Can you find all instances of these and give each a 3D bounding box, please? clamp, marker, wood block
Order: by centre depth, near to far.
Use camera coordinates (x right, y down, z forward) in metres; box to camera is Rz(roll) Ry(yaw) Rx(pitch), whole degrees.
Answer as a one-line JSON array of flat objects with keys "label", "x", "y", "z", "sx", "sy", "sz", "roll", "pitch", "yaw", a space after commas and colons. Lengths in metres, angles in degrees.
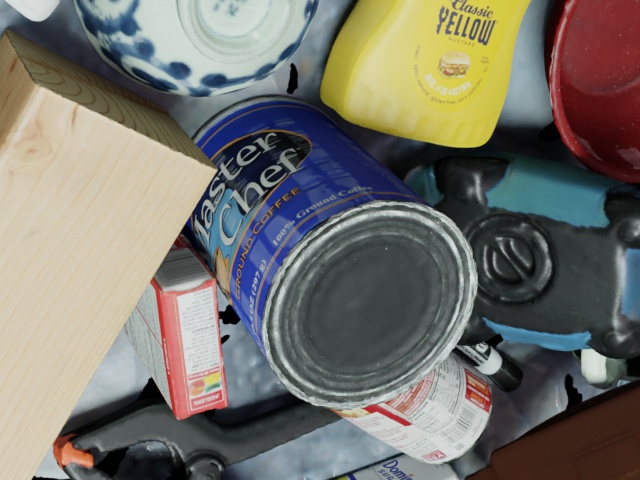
[{"label": "wood block", "x": -0.148, "y": 0.022, "z": 0.491, "sx": 0.090, "sy": 0.090, "sz": 0.206, "roll": 25, "pitch": 102, "yaw": -33}, {"label": "clamp", "x": -0.066, "y": 0.144, "z": 0.603, "sx": 0.171, "sy": 0.039, "sz": 0.120, "roll": 6, "pitch": 78, "yaw": -22}, {"label": "marker", "x": 0.089, "y": 0.063, "z": 0.664, "sx": 0.020, "sy": 0.020, "sz": 0.121, "roll": -49, "pitch": 124, "yaw": 4}]

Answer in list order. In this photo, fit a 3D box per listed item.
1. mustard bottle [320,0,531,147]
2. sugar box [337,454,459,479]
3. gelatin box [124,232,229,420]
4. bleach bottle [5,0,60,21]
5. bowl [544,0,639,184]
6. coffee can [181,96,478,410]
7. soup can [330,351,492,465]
[{"label": "mustard bottle", "x": 0.071, "y": -0.145, "z": 0.525, "sx": 0.096, "sy": 0.058, "sz": 0.192, "roll": 8, "pitch": 111, "yaw": -28}, {"label": "sugar box", "x": 0.008, "y": 0.204, "z": 0.684, "sx": 0.176, "sy": 0.048, "sz": 0.093, "roll": -16, "pitch": 120, "yaw": -16}, {"label": "gelatin box", "x": -0.075, "y": 0.034, "z": 0.531, "sx": 0.030, "sy": 0.089, "sz": 0.073, "roll": -14, "pitch": 120, "yaw": -21}, {"label": "bleach bottle", "x": -0.072, "y": -0.215, "z": 0.422, "sx": 0.251, "sy": 0.068, "sz": 0.102, "roll": -49, "pitch": 126, "yaw": 2}, {"label": "bowl", "x": 0.182, "y": -0.115, "z": 0.593, "sx": 0.162, "sy": 0.055, "sz": 0.162, "roll": -11, "pitch": 119, "yaw": -20}, {"label": "coffee can", "x": -0.003, "y": 0.001, "z": 0.515, "sx": 0.102, "sy": 0.140, "sz": 0.103, "roll": -11, "pitch": 119, "yaw": -20}, {"label": "soup can", "x": 0.046, "y": 0.083, "z": 0.625, "sx": 0.102, "sy": 0.069, "sz": 0.068, "roll": 35, "pitch": 97, "yaw": -34}]
